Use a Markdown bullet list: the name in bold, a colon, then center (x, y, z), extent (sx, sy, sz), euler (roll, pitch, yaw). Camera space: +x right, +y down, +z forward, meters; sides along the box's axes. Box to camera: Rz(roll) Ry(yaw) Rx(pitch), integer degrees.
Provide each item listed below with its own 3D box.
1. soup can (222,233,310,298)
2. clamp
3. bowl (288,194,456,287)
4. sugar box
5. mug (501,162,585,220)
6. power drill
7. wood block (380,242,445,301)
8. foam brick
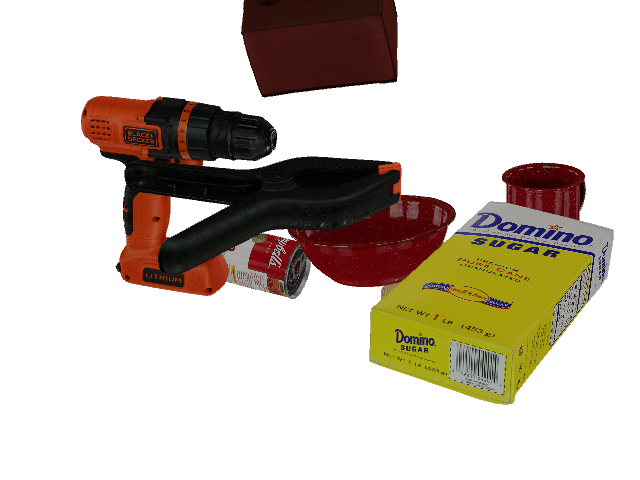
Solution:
- **soup can**: center (-0.070, 0.024, 1.262), extent (0.102, 0.068, 0.068), euler (14, 5, 21)
- **clamp**: center (-0.042, -0.036, 0.802), extent (0.209, 0.036, 0.165), euler (-12, 30, -21)
- **bowl**: center (0.052, 0.004, 1.027), extent (0.162, 0.055, 0.162), euler (-7, 17, 2)
- **sugar box**: center (0.113, 0.032, 0.678), extent (0.093, 0.048, 0.176), euler (16, 34, 27)
- **mug**: center (0.266, -0.041, 1.239), extent (0.117, 0.081, 0.093), euler (-22, 28, -36)
- **power drill**: center (-0.127, -0.043, 0.997), extent (0.184, 0.188, 0.057), euler (9, 30, 16)
- **wood block**: center (0.156, 0.077, 1.618), extent (0.091, 0.090, 0.206), euler (4, 21, 14)
- **foam brick**: center (0.001, -0.117, 0.580), extent (0.078, 0.053, 0.051), euler (-6, -35, 12)
